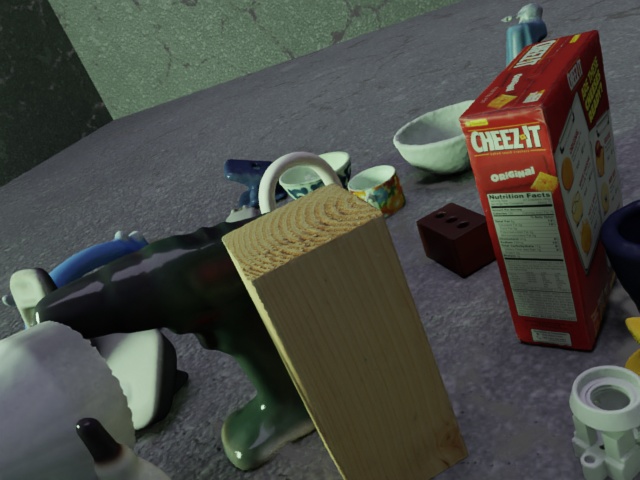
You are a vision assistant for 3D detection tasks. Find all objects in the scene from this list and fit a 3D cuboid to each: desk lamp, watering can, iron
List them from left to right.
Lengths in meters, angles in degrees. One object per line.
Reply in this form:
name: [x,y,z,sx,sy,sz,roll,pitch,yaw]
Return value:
desk lamp: [-0.195,0.188,0.356,0.117,0.214,0.203,-5,30,34]
iron: [-0.284,0.065,0.770,0.118,0.142,0.259,-1,32,39]
watering can: [0.007,0.001,0.587,0.172,0.194,0.101,-2,32,38]

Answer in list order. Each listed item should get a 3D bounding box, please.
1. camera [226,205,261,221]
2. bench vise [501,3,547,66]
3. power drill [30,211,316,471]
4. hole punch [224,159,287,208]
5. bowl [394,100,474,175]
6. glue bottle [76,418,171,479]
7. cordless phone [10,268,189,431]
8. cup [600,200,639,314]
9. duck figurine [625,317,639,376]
camera: [-0.100,0.024,0.746,0.143,0.101,0.136,-23,24,0]
bench vise: [0.244,-0.136,0.632,0.121,0.220,0.208,-9,28,28]
power drill: [-0.079,0.083,0.477,0.230,0.209,0.075,-30,26,-16]
hole punch: [-0.118,-0.117,1.058,0.101,0.091,0.108,-22,24,1]
bowl: [0.200,-0.146,0.864,0.167,0.075,0.167,-19,25,9]
glue bottle: [-0.102,0.173,0.356,0.077,0.173,0.037,2,34,42]
cordless phone: [-0.234,0.107,0.588,0.147,0.185,0.094,-12,27,23]
cup: [0.281,0.022,0.430,0.117,0.095,0.092,-9,28,28]
duck figurine: [0.255,0.062,0.381,0.104,0.086,0.077,-17,25,12]
